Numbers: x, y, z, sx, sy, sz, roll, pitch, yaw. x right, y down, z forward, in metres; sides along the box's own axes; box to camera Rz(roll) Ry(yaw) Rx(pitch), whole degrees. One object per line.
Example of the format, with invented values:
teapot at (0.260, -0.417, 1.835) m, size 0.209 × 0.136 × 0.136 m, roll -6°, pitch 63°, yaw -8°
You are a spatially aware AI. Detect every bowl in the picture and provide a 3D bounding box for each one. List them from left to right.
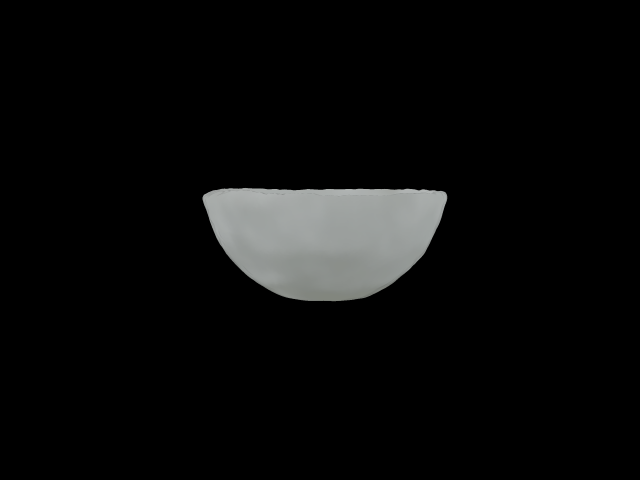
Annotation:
bowl at (0.004, 0.001, 0.400) m, size 0.167 × 0.075 × 0.167 m, roll 0°, pitch 6°, yaw 0°
